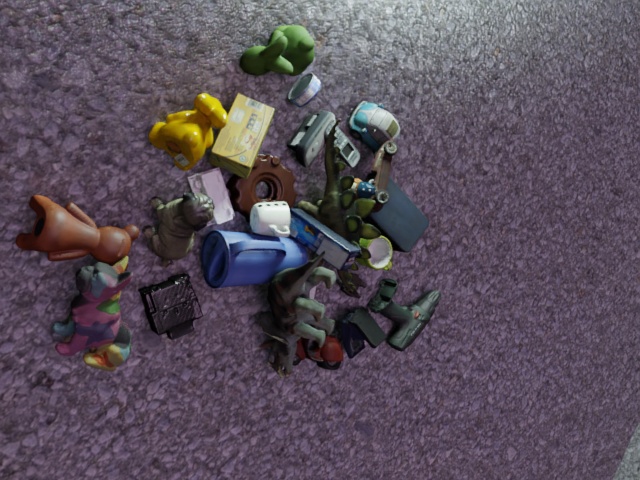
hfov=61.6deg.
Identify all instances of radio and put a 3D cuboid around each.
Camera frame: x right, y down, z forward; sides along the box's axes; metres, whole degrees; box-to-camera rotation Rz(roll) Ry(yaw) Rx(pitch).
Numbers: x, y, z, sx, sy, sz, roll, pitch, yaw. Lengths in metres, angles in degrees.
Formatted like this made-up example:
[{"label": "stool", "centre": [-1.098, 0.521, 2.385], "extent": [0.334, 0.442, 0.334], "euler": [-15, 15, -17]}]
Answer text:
[{"label": "radio", "centre": [0.200, -0.074, 1.540], "extent": [0.229, 0.073, 0.131], "euler": [43, 73, -26]}]

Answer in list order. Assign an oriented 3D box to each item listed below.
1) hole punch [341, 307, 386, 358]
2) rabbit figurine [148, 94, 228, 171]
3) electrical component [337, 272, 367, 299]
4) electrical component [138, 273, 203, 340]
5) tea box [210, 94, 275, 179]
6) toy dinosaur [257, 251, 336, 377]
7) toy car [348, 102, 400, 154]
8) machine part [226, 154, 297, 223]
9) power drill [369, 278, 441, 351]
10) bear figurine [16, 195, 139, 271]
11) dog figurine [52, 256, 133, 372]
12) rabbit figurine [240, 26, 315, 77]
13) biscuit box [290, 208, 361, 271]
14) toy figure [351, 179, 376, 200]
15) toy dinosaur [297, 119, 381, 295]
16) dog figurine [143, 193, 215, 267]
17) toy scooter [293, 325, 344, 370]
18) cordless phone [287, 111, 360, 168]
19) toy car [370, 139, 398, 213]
[{"label": "hole punch", "centre": [0.107, 0.256, 1.488], "extent": [0.116, 0.092, 0.142], "euler": [56, 27, 10]}, {"label": "rabbit figurine", "centre": [-0.274, -0.262, 1.188], "extent": [0.122, 0.162, 0.173], "euler": [42, 54, -15]}, {"label": "electrical component", "centre": [0.090, 0.124, 1.515], "extent": [0.094, 0.021, 0.063], "euler": [37, 74, -28]}, {"label": "electrical component", "centre": [-0.336, 0.155, 1.225], "extent": [0.115, 0.058, 0.134], "euler": [-23, 106, -27]}, {"label": "tea box", "centre": [-0.180, -0.240, 1.248], "extent": [0.098, 0.068, 0.169], "euler": [23, 69, -6]}, {"label": "toy dinosaur", "centre": [-0.065, 0.148, 1.270], "extent": [0.131, 0.192, 0.404], "euler": [-61, 159, -49]}, {"label": "toy car", "centre": [0.164, -0.304, 1.478], "extent": [0.161, 0.103, 0.109], "euler": [41, 74, -26]}, {"label": "machine part", "centre": [-0.140, -0.122, 1.327], "extent": [0.179, 0.056, 0.179], "euler": [-4, 98, -32]}, {"label": "power drill", "centre": [0.250, 0.199, 1.599], "extent": [0.207, 0.086, 0.232], "euler": [44, 74, -35]}, {"label": "bear figurine", "centre": [-0.486, -0.008, 1.098], "extent": [0.195, 0.132, 0.120], "euler": [19, 85, -51]}, {"label": "dog figurine", "centre": [-0.430, 0.142, 1.091], "extent": [0.191, 0.109, 0.219], "euler": [34, 99, -34]}, {"label": "rabbit figurine", "centre": [-0.102, -0.432, 1.283], "extent": [0.170, 0.159, 0.121], "euler": [-24, 117, -13]}, {"label": "biscuit box", "centre": [-0.003, -0.004, 1.313], "extent": [0.063, 0.203, 0.059], "euler": [-6, 128, -61]}, {"label": "toy figure", "centre": [0.084, -0.130, 1.410], "extent": [0.058, 0.155, 0.064], "euler": [-27, 109, -30]}, {"label": "toy dinosaur", "centre": [0.050, -0.065, 1.363], "extent": [0.105, 0.199, 0.470], "euler": [-33, 116, -42]}, {"label": "dog figurine", "centre": [-0.297, -0.018, 1.156], "extent": [0.121, 0.191, 0.172], "euler": [-8, 100, -32]}, {"label": "toy scooter", "centre": [-0.009, 0.272, 1.437], "extent": [0.184, 0.075, 0.135], "euler": [14, 85, -28]}, {"label": "cordless phone", "centre": [0.019, -0.231, 1.405], "extent": [0.184, 0.089, 0.146], "euler": [42, 72, -32]}, {"label": "toy car", "centre": [0.158, -0.171, 1.422], "extent": [0.053, 0.089, 0.202], "euler": [13, 79, -10]}]
